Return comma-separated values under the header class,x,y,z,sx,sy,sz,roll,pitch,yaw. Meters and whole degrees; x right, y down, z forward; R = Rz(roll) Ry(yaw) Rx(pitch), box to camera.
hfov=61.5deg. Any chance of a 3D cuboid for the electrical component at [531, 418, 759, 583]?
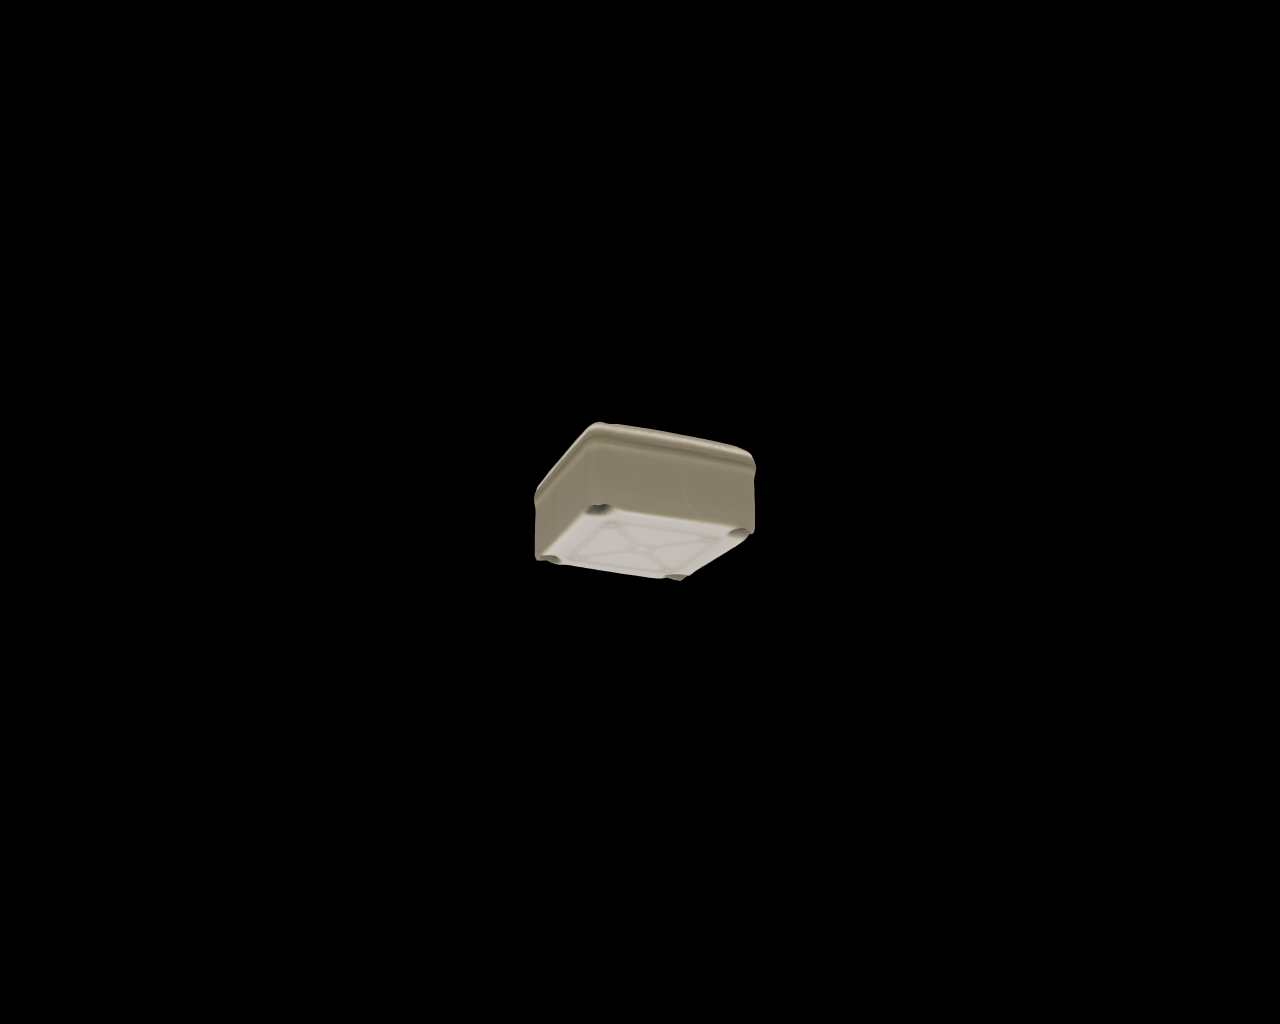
class,x,y,z,sx,sy,sz,roll,pitch,yaw
electrical component,0.001,-0.003,0.650,0.109,0.056,0.108,9,-24,-22
